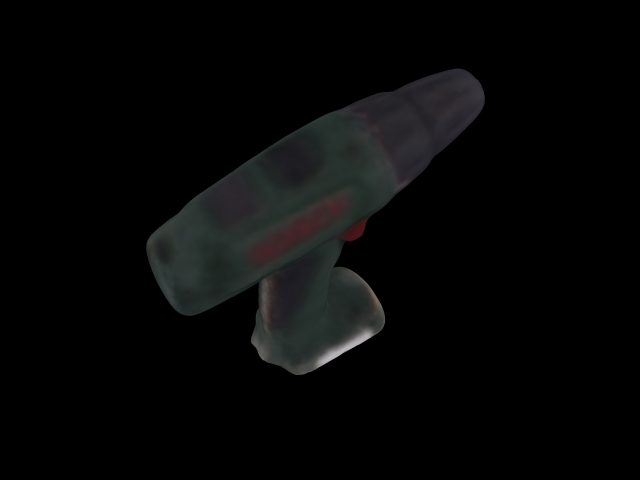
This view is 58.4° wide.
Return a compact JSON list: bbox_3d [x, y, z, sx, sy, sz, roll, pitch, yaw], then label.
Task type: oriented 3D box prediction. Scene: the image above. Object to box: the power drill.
[{"bbox_3d":[0.004,0.001,0.400,0.230,0.208,0.075,-27,56,-19],"label":"power drill"}]
